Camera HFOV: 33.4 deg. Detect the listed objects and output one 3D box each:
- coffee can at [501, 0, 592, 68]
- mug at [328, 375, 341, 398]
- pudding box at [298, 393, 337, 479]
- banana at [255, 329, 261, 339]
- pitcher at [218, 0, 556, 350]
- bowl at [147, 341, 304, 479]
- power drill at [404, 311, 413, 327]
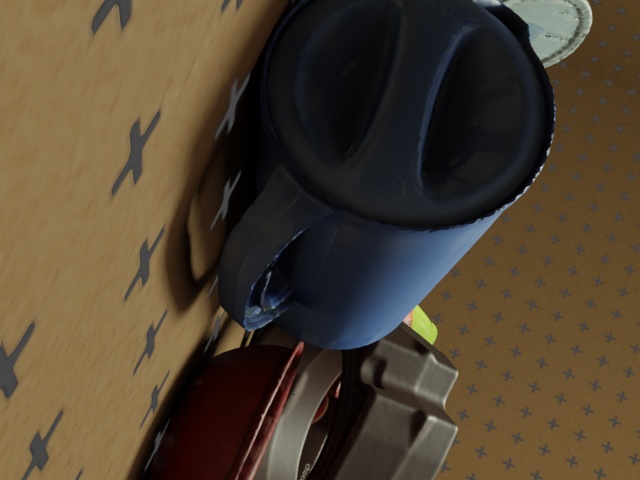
[{"bbox_3d":[0.156,-0.223,0.883,0.103,0.102,0.140,105,-21,-58],"label":"coffee can"},{"bbox_3d":[-0.023,0.166,1.183,0.093,0.081,0.117,-55,167,-68],"label":"mug"},{"bbox_3d":[-0.040,0.195,1.076,0.039,0.090,0.113,98,15,-73],"label":"pudding box"},{"bbox_3d":[-0.020,0.041,0.890,0.069,0.037,0.198,-55,167,-70],"label":"banana"},{"bbox_3d":[0.017,-0.017,0.572,0.243,0.149,0.145,109,-20,-66],"label":"pitcher"},{"bbox_3d":[-0.066,0.128,0.677,0.162,0.055,0.162,24,89,-85],"label":"bowl"},{"bbox_3d":[0.021,0.114,1.015,0.187,0.057,0.184,4,97,-56],"label":"power drill"}]
